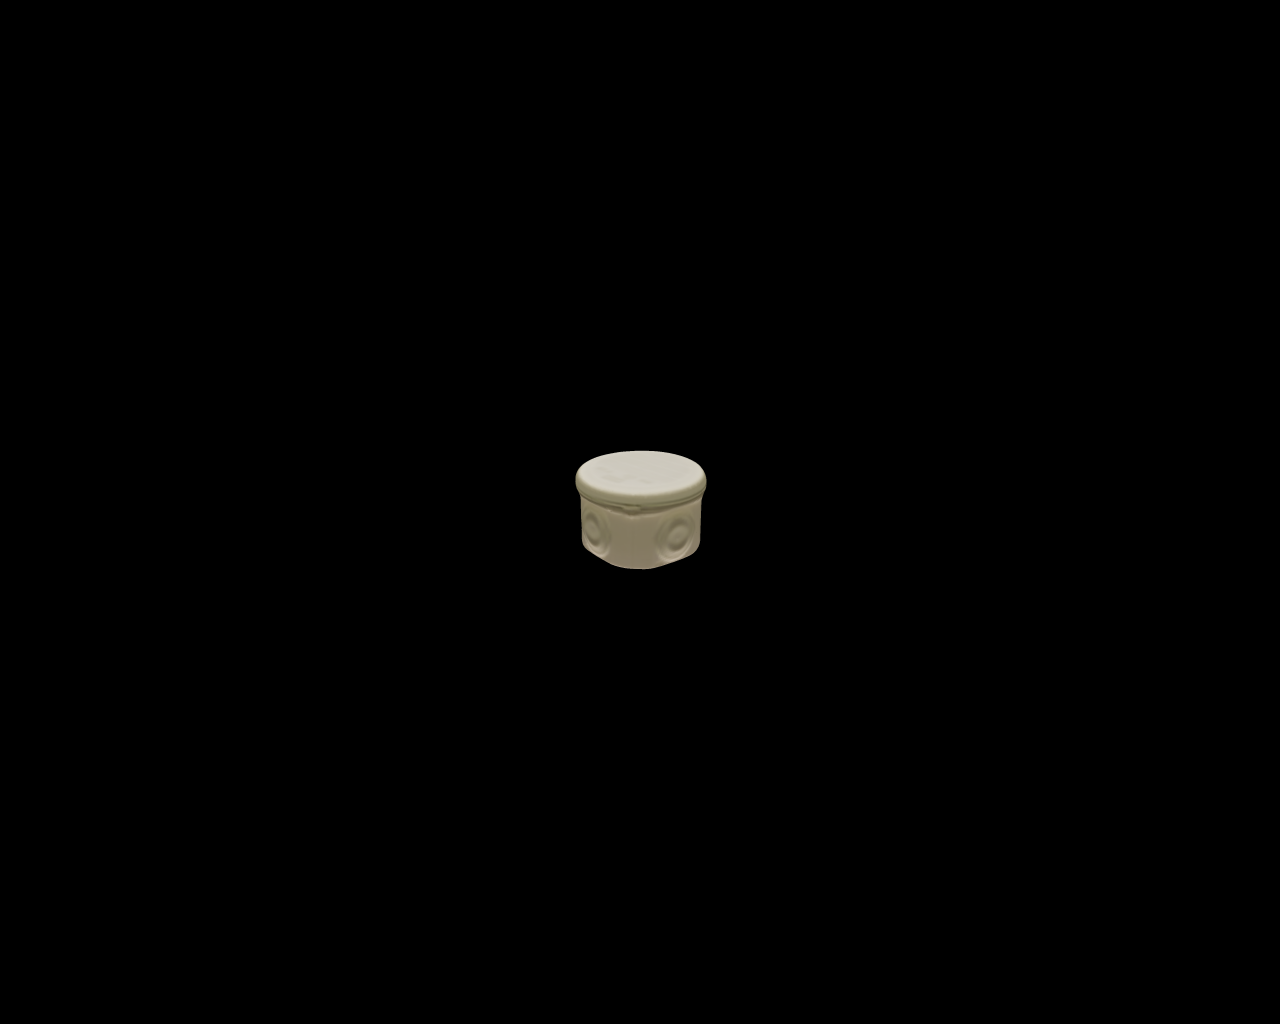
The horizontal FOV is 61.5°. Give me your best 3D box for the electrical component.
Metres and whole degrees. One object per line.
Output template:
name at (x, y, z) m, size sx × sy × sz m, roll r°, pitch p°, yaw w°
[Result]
electrical component at (0.001, -0.003, 0.650) m, size 0.080 × 0.050 × 0.080 m, roll 0°, pitch 22°, yaw 0°
